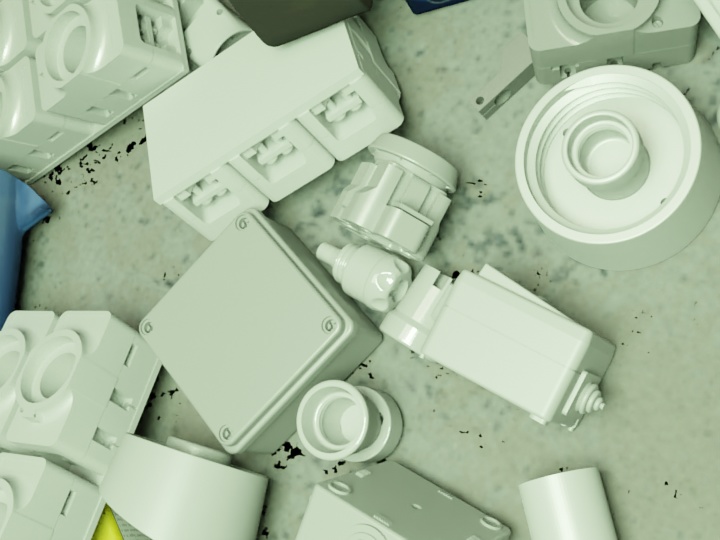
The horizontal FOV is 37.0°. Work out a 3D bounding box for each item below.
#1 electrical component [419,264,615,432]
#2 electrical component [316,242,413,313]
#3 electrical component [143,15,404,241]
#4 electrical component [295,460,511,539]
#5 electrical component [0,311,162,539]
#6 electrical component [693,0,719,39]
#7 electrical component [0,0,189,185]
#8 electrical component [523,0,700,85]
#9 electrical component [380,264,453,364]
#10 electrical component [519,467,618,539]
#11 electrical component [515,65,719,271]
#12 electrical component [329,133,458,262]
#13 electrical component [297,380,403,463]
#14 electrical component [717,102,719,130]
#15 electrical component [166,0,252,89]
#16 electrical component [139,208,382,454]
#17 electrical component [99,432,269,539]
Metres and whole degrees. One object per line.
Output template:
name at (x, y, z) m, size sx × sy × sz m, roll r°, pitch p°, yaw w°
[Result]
electrical component at (0.093, 0.043, 0.579) m, size 0.096 × 0.062 × 0.061 m, roll 27°, pitch 91°, yaw 28°
electrical component at (0.000, 0.000, 0.649) m, size 0.061 × 0.035 × 0.035 m, roll 27°, pitch 91°, yaw 30°
electrical component at (-0.055, -0.095, 0.673) m, size 0.150 × 0.062 × 0.089 m, roll -30°, pitch 48°, yaw 17°
electrical component at (0.022, 0.146, 0.572) m, size 0.100 × 0.100 × 0.048 m, roll 26°, pitch 103°, yaw 28°
electrical component at (-0.209, 0.117, 0.667) m, size 0.105 × 0.060 × 0.186 m, roll -2°, pitch 59°, yaw 37°
electrical component at (0.213, -0.143, 0.532) m, size 0.056 × 0.109 × 0.108 m, roll -44°, pitch 62°, yaw 38°
electrical component at (-0.208, -0.147, 0.739) m, size 0.186 × 0.060 × 0.105 m, roll -25°, pitch 68°, yaw 36°
electrical component at (0.137, -0.141, 0.592) m, size 0.089 × 0.056 × 0.050 m, roll -7°, pitch 75°, yaw 12°
electrical component at (0.040, 0.025, 0.622) m, size 0.040 × 0.040 × 0.046 m, roll 31°, pitch 88°, yaw 28°
electrical component at (0.113, 0.147, 0.557) m, size 0.043 × 0.043 × 0.081 m, roll -19°, pitch 71°, yaw 21°
electrical component at (0.136, -0.058, 0.582) m, size 0.108 × 0.060 × 0.108 m, roll -6°, pitch 76°, yaw 25°
electrical component at (0.022, -0.043, 0.631) m, size 0.057 × 0.058 × 0.078 m, roll -63°, pitch 21°, yaw -3°
electrical component at (-0.005, 0.088, 0.620) m, size 0.045 × 0.055 × 0.045 m, roll -6°, pitch 76°, yaw 25°
electrical component at (0.206, -0.081, 0.552) m, size 0.043 × 0.062 × 0.043 m, roll -6°, pitch 76°, yaw 25°
electrical component at (-0.118, -0.151, 0.734) m, size 0.077 × 0.043 × 0.079 m, roll 44°, pitch 99°, yaw 27°
electrical component at (-0.062, 0.038, 0.658) m, size 0.108 × 0.056 × 0.108 m, roll -47°, pitch 64°, yaw 10°
electrical component at (-0.103, 0.135, 0.635) m, size 0.099 × 0.099 × 0.064 m, roll 12°, pitch 78°, yaw 27°
